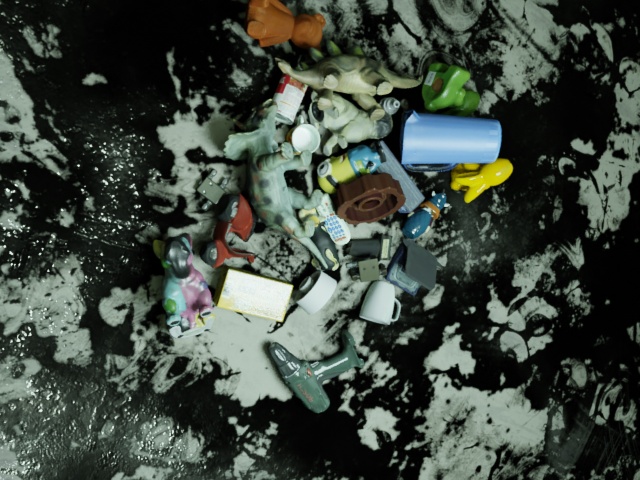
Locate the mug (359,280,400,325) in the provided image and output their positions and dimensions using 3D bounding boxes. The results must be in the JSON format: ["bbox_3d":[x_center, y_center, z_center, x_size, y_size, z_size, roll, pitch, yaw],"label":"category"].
[{"bbox_3d":[0.167,0.165,1.419,0.109,0.081,0.107,18,81,-17],"label":"mug"}]

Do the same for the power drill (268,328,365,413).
[{"bbox_3d":[0.000,0.312,1.371,0.207,0.086,0.231,-31,107,-19],"label":"power drill"}]

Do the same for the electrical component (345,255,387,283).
[{"bbox_3d":[0.121,0.078,1.399,0.102,0.045,0.078,-16,110,-1],"label":"electrical component"}]

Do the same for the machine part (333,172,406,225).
[{"bbox_3d":[0.121,-0.101,1.328,0.179,0.179,0.056,-4,63,-20],"label":"machine part"}]

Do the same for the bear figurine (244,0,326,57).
[{"bbox_3d":[-0.074,-0.494,1.238,0.196,0.132,0.120,11,97,-15],"label":"bear figurine"}]

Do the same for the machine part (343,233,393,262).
[{"bbox_3d":[0.128,0.021,1.413,0.139,0.039,0.084,-2,104,-22],"label":"machine part"}]

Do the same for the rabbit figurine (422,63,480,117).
[{"bbox_3d":[0.361,-0.369,1.421,0.170,0.121,0.159,14,94,-36],"label":"rabbit figurine"}]

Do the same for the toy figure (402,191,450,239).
[{"bbox_3d":[0.284,-0.069,1.451,0.154,0.058,0.064,-45,115,-16],"label":"toy figure"}]

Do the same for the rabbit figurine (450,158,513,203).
[{"bbox_3d":[0.427,-0.182,1.431,0.162,0.173,0.121,-36,110,-18],"label":"rabbit figurine"}]

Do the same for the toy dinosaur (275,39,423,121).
[{"bbox_3d":[0.094,-0.386,1.273,0.471,0.199,0.105,1,140,-34],"label":"toy dinosaur"}]

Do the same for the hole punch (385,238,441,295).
[{"bbox_3d":[0.248,0.077,1.446,0.142,0.092,0.116,31,54,-18],"label":"hole punch"}]

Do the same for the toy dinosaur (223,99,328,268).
[{"bbox_3d":[-0.106,-0.114,1.242,0.131,0.192,0.404,-32,117,-52],"label":"toy dinosaur"}]

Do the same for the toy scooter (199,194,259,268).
[{"bbox_3d":[-0.196,-0.011,1.267,0.135,0.075,0.184,27,79,-34],"label":"toy scooter"}]

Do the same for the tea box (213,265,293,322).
[{"bbox_3d":[-0.162,0.129,1.298,0.169,0.068,0.098,19,89,-22],"label":"tea box"}]

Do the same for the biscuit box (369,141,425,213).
[{"bbox_3d":[0.187,-0.161,1.402,0.063,0.059,0.202,-43,107,-12],"label":"biscuit box"}]

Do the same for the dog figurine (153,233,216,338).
[{"bbox_3d":[-0.315,0.095,1.226,0.108,0.191,0.219,-13,66,-16],"label":"dog figurine"}]

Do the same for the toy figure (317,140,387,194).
[{"bbox_3d":[0.076,-0.176,1.317,0.180,0.082,0.089,-20,97,13],"label":"toy figure"}]

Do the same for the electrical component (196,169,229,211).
[{"bbox_3d":[-0.259,-0.117,1.261,0.063,0.021,0.094,38,83,-19],"label":"electrical component"}]

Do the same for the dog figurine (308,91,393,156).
[{"bbox_3d":[0.081,-0.314,1.339,0.190,0.121,0.172,-30,109,-30],"label":"dog figurine"}]

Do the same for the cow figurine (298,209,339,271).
[{"bbox_3d":[-0.005,-0.004,1.328,0.068,0.098,0.167,-25,104,-10],"label":"cow figurine"}]
